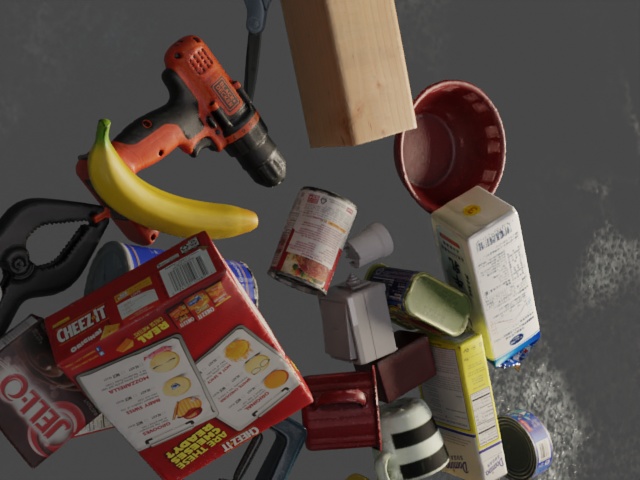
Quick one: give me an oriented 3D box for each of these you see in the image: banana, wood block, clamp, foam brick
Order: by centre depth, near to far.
[{"bbox_3d":[-0.291,0.015,0.982,0.209,0.036,0.164,-40,115,-22],"label":"clamp"},{"bbox_3d":[-0.146,-0.038,0.994,0.197,0.070,0.037,32,33,-39],"label":"banana"},{"bbox_3d":[0.027,-0.210,1.146,0.090,0.091,0.206,-19,103,-31],"label":"wood block"},{"bbox_3d":[0.085,0.144,1.229,0.078,0.053,0.051,-26,107,-28],"label":"foam brick"}]

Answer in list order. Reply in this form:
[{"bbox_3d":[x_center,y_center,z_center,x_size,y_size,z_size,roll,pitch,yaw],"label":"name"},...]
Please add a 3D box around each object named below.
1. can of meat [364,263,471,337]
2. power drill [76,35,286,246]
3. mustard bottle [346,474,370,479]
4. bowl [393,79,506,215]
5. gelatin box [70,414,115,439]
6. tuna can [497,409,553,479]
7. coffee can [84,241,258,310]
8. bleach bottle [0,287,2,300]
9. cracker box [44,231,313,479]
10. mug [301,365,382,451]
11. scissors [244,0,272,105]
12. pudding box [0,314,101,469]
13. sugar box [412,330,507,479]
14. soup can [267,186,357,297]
[{"bbox_3d":[0.111,0.070,1.222,0.102,0.084,0.057,28,78,-32],"label":"can of meat"},{"bbox_3d":[-0.136,-0.083,1.069,0.187,0.057,0.184,-48,116,-24],"label":"power drill"},{"bbox_3d":[0.086,0.353,1.238,0.191,0.058,0.096,38,76,-30],"label":"mustard bottle"},{"bbox_3d":[0.140,-0.105,1.247,0.161,0.055,0.162,-2,94,-33],"label":"bowl"},{"bbox_3d":[-0.231,0.150,1.035,0.089,0.030,0.073,-9,99,-31],"label":"gelatin box"},{"bbox_3d":[0.247,0.254,1.321,0.033,0.086,0.086,-15,101,-34],"label":"tuna can"},{"bbox_3d":[-0.146,0.061,1.041,0.140,0.103,0.103,10,87,-34],"label":"coffee can"},{"bbox_3d":[-0.306,0.114,0.884,0.068,0.103,0.251,-39,151,-63],"label":"bleach bottle"},{"bbox_3d":[-0.123,0.111,0.972,0.164,0.072,0.213,-30,135,-1],"label":"cracker box"},{"bbox_3d":[0.022,0.181,1.144,0.081,0.117,0.093,-5,71,1],"label":"mug"},{"bbox_3d":[-0.082,-0.239,1.109,0.096,0.016,0.202,25,106,8],"label":"scissors"},{"bbox_3d":[-0.261,0.137,0.973,0.090,0.039,0.113,-40,112,-20],"label":"pudding box"},{"bbox_3d":[0.163,0.193,1.258,0.048,0.093,0.176,-22,105,-30],"label":"sugar box"},{"bbox_3d":[-0.008,0.001,1.150,0.068,0.069,0.102,28,77,-31],"label":"soup can"}]
